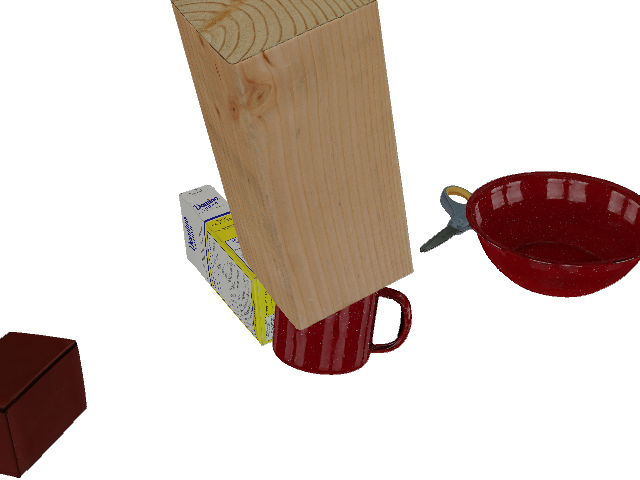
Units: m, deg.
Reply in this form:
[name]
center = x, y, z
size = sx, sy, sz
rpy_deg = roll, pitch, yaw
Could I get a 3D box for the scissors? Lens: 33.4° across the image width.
[scissors]
center = 0.145, -0.027, 1.218
size = 0.201, 0.016, 0.096
rpy_deg = -12, 40, -46

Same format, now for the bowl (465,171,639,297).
[bowl]
center = 0.201, 0.001, 0.899
size = 0.162, 0.055, 0.162
rpy_deg = 0, 31, 0

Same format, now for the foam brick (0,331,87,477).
[foam brick]
center = -0.190, 0.100, 0.665
size = 0.053, 0.051, 0.078
rpy_deg = 7, 29, 21

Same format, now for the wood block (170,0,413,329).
[wood block]
center = -0.012, -0.058, 0.647
size = 0.090, 0.206, 0.090
rpy_deg = -26, 45, -14

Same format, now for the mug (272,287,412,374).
[mug]
center = 0.016, 0.058, 0.862
size = 0.117, 0.081, 0.093
rpy_deg = 10, 19, 10

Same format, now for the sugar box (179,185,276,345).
[sugar box]
center = -0.090, 0.022, 1.124
size = 0.048, 0.093, 0.176
rpy_deg = -19, 41, -22
